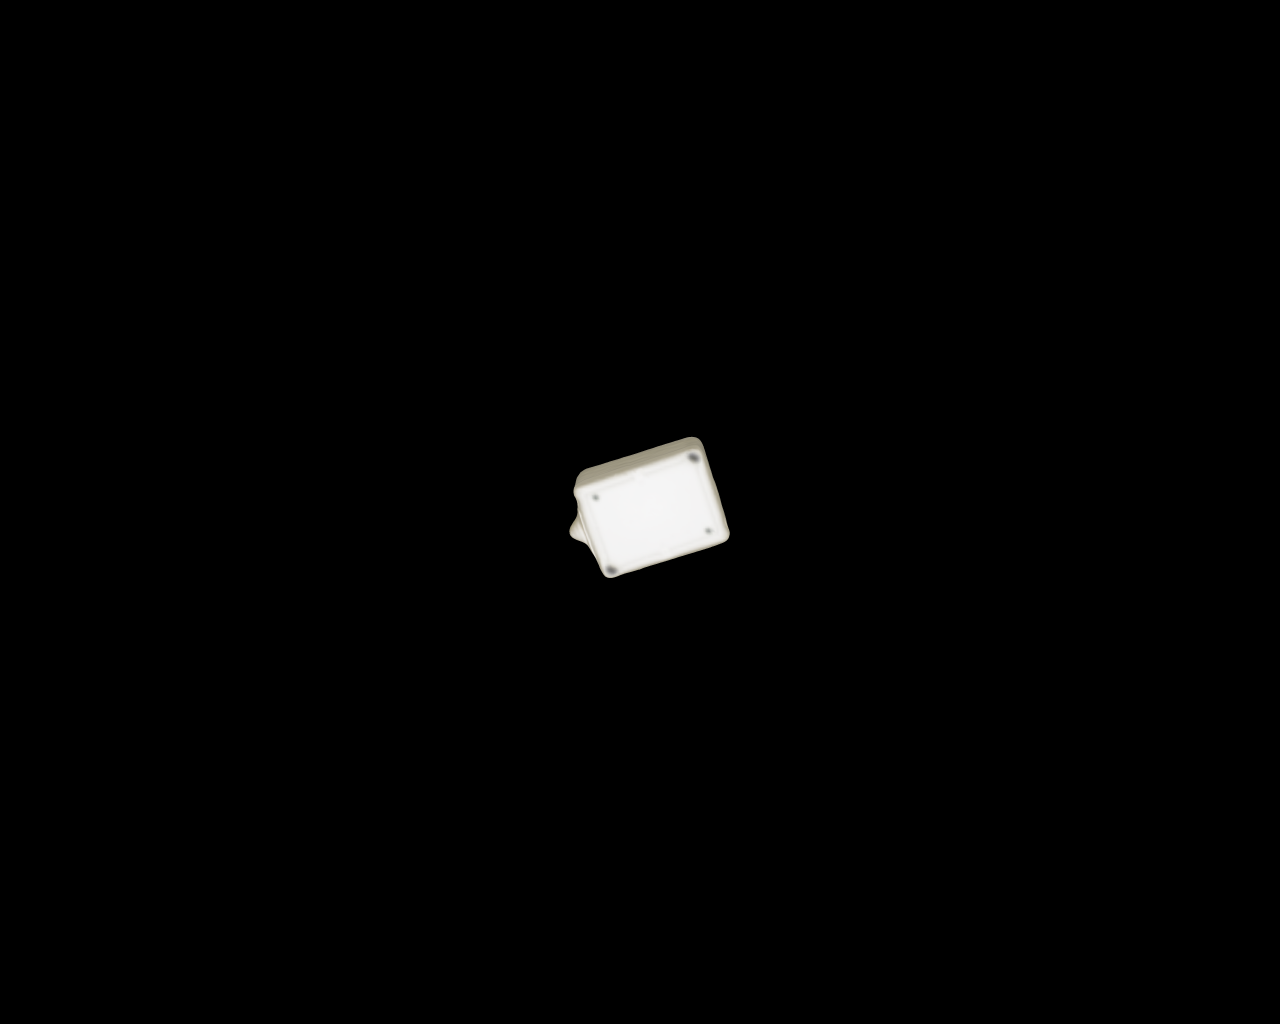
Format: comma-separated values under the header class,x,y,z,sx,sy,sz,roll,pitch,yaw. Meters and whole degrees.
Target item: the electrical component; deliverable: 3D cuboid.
class,x,y,z,sx,sy,sz,roll,pitch,yaw
electrical component,0.001,-0.003,0.650,0.096,0.061,0.061,-18,11,4
